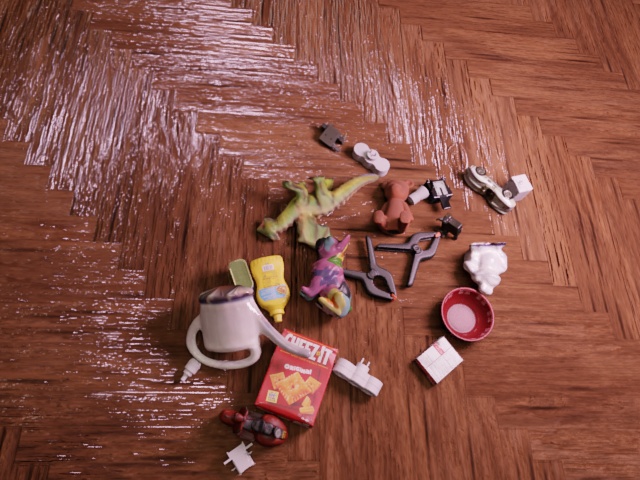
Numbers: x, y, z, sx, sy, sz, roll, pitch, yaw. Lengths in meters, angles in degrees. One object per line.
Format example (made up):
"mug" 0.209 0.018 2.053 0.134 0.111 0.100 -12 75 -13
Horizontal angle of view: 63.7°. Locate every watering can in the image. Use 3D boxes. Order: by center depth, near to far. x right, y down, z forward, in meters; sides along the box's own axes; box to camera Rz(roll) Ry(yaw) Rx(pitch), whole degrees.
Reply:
"watering can" -0.199 0.228 1.368 0.347 0.104 0.224 -7 92 12

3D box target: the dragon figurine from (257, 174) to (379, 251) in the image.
"dragon figurine" 0.005 -0.081 1.611 0.411 0.121 0.244 -6 83 -9

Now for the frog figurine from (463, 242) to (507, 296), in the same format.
"frog figurine" 0.509 0.090 1.579 0.137 0.122 0.161 3 80 -21
